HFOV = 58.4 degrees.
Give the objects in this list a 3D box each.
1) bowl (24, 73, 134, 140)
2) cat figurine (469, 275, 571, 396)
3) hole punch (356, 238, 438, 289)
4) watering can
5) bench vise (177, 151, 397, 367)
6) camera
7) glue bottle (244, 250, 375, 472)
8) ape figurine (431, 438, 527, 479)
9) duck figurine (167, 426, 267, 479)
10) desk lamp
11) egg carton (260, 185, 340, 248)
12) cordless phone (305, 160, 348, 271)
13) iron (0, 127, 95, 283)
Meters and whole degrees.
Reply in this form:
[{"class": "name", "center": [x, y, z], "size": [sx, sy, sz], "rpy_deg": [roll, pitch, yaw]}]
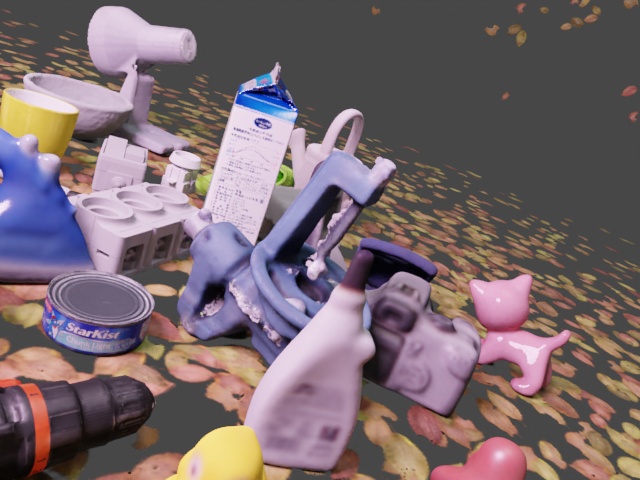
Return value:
[{"class": "bowl", "center": [-0.396, -0.209, 0.934], "size": [0.167, 0.075, 0.167], "rpy_deg": [19, 19, -6]}, {"class": "cat figurine", "center": [0.230, 0.100, 0.677], "size": [0.127, 0.118, 0.067], "rpy_deg": [32, 22, 29]}, {"class": "hole punch", "center": [0.091, 0.038, 0.743], "size": [0.108, 0.091, 0.101], "rpy_deg": [22, 19, 4]}, {"class": "watering can", "center": [0.014, -0.128, 0.955], "size": [0.172, 0.194, 0.101], "rpy_deg": [23, 19, 6]}, {"class": "bench vise", "center": [-0.034, 0.011, 0.491], "size": [0.207, 0.220, 0.121], "rpy_deg": [23, 19, 6]}, {"class": "camera", "center": [0.098, 0.088, 0.602], "size": [0.143, 0.101, 0.137], "rpy_deg": [25, 20, 12]}, {"class": "glue bottle", "center": [0.004, 0.085, 0.404], "size": [0.078, 0.173, 0.037], "rpy_deg": [15, 20, -15]}, {"class": "ape figurine", "center": [0.114, 0.177, 0.393], "size": [0.077, 0.092, 0.076], "rpy_deg": [31, 22, 28]}, {"class": "duck figurine", "center": [-0.056, 0.142, 0.320], "size": [0.077, 0.086, 0.105], "rpy_deg": [25, 20, 11]}, {"class": "desk lamp", "center": [-0.312, -0.288, 1.019], "size": [0.203, 0.213, 0.118], "rpy_deg": [24, 19, 10]}, {"class": "egg carton", "center": [-0.041, -0.027, 0.815], "size": [0.108, 0.069, 0.149], "rpy_deg": [3, 26, -41]}, {"class": "cordless phone", "center": [0.006, 0.002, 0.609], "size": [0.094, 0.185, 0.148], "rpy_deg": [25, 20, 13]}, {"class": "iron", "center": [-0.317, -0.054, 0.496], "size": [0.259, 0.141, 0.118], "rpy_deg": [14, 20, -19]}]
